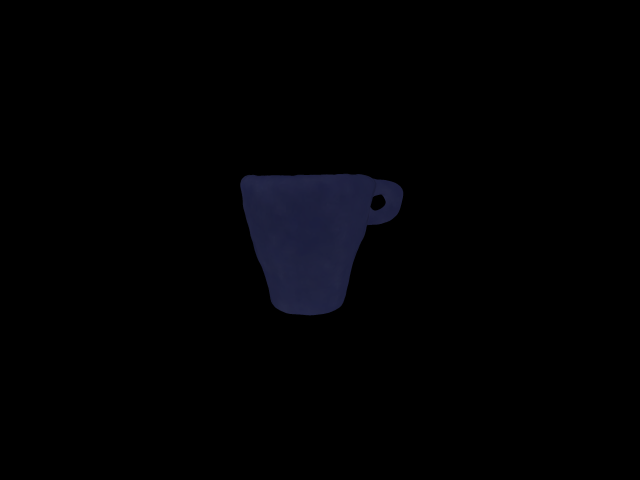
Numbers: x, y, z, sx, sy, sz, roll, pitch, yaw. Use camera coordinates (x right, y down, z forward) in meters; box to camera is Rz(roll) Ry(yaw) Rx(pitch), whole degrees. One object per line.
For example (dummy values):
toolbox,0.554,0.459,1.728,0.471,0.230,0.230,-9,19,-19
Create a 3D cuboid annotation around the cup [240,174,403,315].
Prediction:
cup,0.004,0.001,0.400,0.118,0.095,0.091,-3,7,-22
